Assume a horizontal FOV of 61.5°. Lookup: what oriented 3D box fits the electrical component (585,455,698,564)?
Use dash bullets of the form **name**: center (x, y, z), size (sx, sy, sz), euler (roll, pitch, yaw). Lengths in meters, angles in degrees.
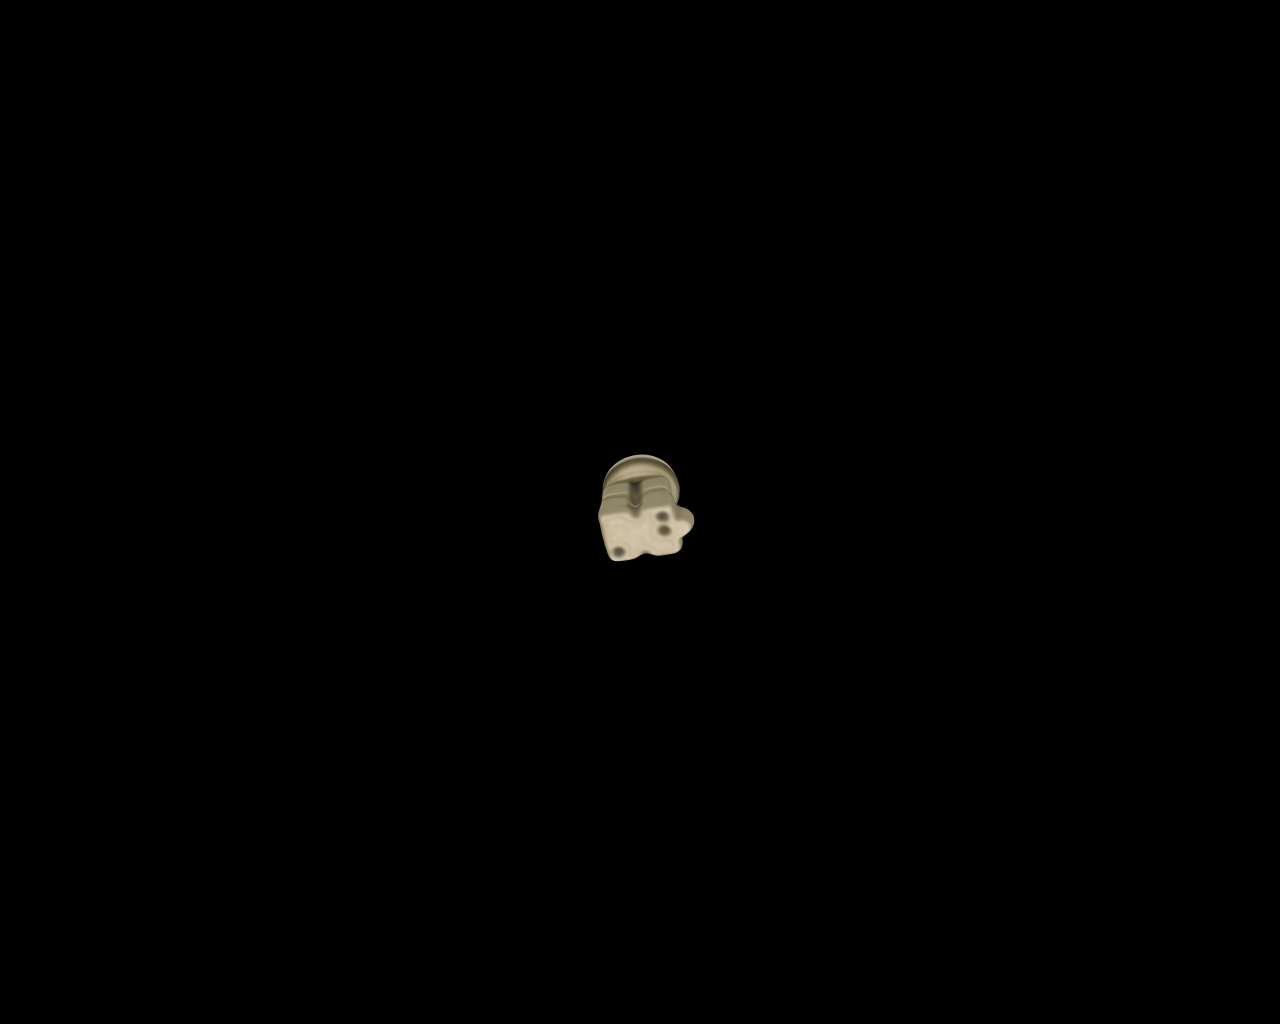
- **electrical component**: center (0.001, -0.003, 0.650), size (0.066, 0.048, 0.055), euler (-8, 34, 5)
